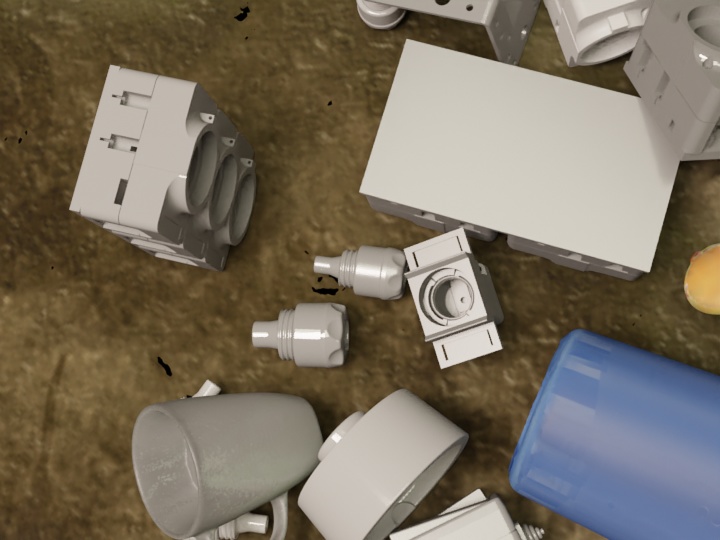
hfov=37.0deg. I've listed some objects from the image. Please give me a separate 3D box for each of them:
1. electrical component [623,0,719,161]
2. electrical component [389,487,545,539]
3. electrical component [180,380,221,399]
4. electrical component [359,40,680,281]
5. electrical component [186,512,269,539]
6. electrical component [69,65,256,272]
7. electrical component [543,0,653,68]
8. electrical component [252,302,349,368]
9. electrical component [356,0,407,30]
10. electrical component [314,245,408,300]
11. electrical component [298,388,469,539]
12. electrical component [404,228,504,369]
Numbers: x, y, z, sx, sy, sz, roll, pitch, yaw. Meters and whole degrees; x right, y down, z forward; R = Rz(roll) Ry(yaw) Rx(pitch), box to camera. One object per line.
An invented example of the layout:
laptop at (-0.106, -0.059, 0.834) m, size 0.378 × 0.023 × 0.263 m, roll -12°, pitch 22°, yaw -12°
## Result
electrical component at (0.253, -0.122, 0.653) m, size 0.150 × 0.061 × 0.089 m, roll -4°, pitch 49°, yaw -16°
electrical component at (0.067, 0.174, 0.669) m, size 0.096 × 0.061 × 0.061 m, roll -26°, pitch 79°, yaw 2°
electrical component at (-0.115, 0.101, 0.715) m, size 0.035 × 0.035 × 0.061 m, roll 35°, pitch 84°, yaw 10°
electrical component at (0.106, -0.069, 0.704) m, size 0.186 × 0.060 × 0.105 m, roll 16°, pitch 83°, yaw 9°
electrical component at (-0.091, 0.162, 0.702) m, size 0.061 × 0.035 × 0.035 m, roll 7°, pitch 82°, yaw 6°
electrical component at (-0.115, -0.057, 0.680) m, size 0.062 × 0.150 × 0.089 m, roll 13°, pitch 83°, yaw 9°
electrical component at (0.203, -0.189, 0.697) m, size 0.150 × 0.089 × 0.061 m, roll -18°, pitch 80°, yaw 3°
electrical component at (-0.039, 0.043, 0.711) m, size 0.062 × 0.043 × 0.043 m, roll 0°, pitch 81°, yaw 7°
electrical component at (0.014, -0.188, 0.732) m, size 0.035 × 0.061 × 0.035 m, roll -1°, pitch 81°, yaw 6°
electrical component at (0.000, 0.000, 0.718) m, size 0.061 × 0.035 × 0.035 m, roll 8°, pitch 82°, yaw 10°
electrical component at (0.009, 0.121, 0.664) m, size 0.060 × 0.108 × 0.108 m, roll 42°, pitch 87°, yaw 17°
electrical component at (0.064, 0.019, 0.692) m, size 0.042 × 0.064 × 0.081 m, roll -20°, pitch 79°, yaw 19°
